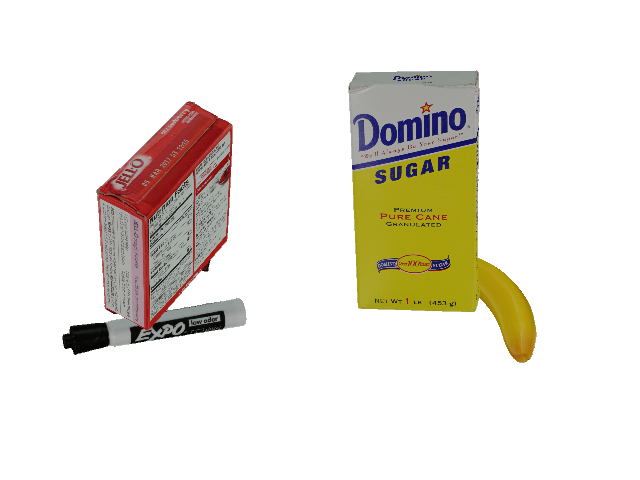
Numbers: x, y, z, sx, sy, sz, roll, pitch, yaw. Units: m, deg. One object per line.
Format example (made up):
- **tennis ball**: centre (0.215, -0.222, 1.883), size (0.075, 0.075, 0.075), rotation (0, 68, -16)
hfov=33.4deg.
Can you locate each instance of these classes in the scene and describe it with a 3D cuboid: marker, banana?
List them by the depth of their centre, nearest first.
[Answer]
- **marker**: centre (-0.109, 0.057, 0.704), size (0.121, 0.020, 0.020), rotation (-8, 3, -20)
- **banana**: centre (0.173, 0.060, 1.114), size (0.069, 0.037, 0.198), rotation (-37, 40, -11)

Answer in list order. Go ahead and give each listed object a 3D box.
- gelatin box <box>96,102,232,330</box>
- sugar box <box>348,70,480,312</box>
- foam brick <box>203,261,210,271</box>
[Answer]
- **gelatin box**: centre (-0.075, -0.011, 0.516), size (0.030, 0.089, 0.073), rotation (26, 51, 15)
- **sugar box**: centre (0.071, -0.035, 0.790), size (0.093, 0.176, 0.048), rotation (0, 24, 11)
- **foam brick**: centre (-0.142, -0.010, 1.061), size (0.078, 0.051, 0.053), rotation (15, 26, -8)
